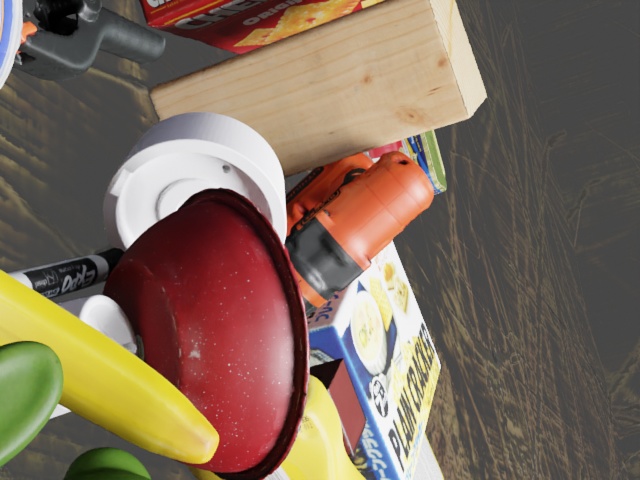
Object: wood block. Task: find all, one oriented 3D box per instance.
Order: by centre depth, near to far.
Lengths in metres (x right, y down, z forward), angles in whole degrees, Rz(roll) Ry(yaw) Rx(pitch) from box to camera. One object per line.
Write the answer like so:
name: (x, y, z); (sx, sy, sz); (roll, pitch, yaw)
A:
wood block: (0.000, -0.103, 0.747); (0.090, 0.206, 0.090); (70, 21, -9)

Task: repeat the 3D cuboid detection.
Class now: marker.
marker: (-0.135, 0.019, 0.566); (0.121, 0.020, 0.020); (-19, 92, -70)

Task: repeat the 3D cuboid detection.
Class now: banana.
banana: (-0.131, 0.041, 0.455); (0.197, 0.037, 0.070); (35, -1, -26)

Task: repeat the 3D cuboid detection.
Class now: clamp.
clamp: (-0.144, -0.134, 0.636); (0.120, 0.039, 0.171); (57, 29, -25)

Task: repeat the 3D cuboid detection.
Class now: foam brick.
foam brick: (-0.015, 0.121, 0.721); (0.053, 0.078, 0.051); (-56, 126, -68)

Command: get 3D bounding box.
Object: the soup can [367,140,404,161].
soup can: (0.054, -0.075, 1.079); (0.068, 0.069, 0.102); (14, 62, -67)

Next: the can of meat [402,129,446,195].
can of meat: (0.082, -0.087, 1.137); (0.057, 0.084, 0.102); (15, 59, -67)

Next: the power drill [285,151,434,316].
power drill: (-0.005, 0.001, 0.767); (0.057, 0.184, 0.187); (50, 6, -11)

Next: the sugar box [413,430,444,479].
sugar box: (0.062, 0.229, 0.892); (0.093, 0.048, 0.176); (67, 24, -17)

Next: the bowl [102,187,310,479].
bowl: (-0.073, 0.053, 0.564); (0.055, 0.162, 0.162); (-5, 77, -36)

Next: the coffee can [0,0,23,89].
coffee can: (-0.189, -0.088, 0.380); (0.140, 0.103, 0.103); (-18, 92, -70)

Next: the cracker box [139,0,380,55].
cracker box: (-0.025, -0.206, 0.827); (0.213, 0.164, 0.072); (-9, 81, -70)

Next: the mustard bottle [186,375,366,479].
mustard bottle: (-0.008, 0.173, 0.670); (0.058, 0.096, 0.191); (-76, 144, -57)
